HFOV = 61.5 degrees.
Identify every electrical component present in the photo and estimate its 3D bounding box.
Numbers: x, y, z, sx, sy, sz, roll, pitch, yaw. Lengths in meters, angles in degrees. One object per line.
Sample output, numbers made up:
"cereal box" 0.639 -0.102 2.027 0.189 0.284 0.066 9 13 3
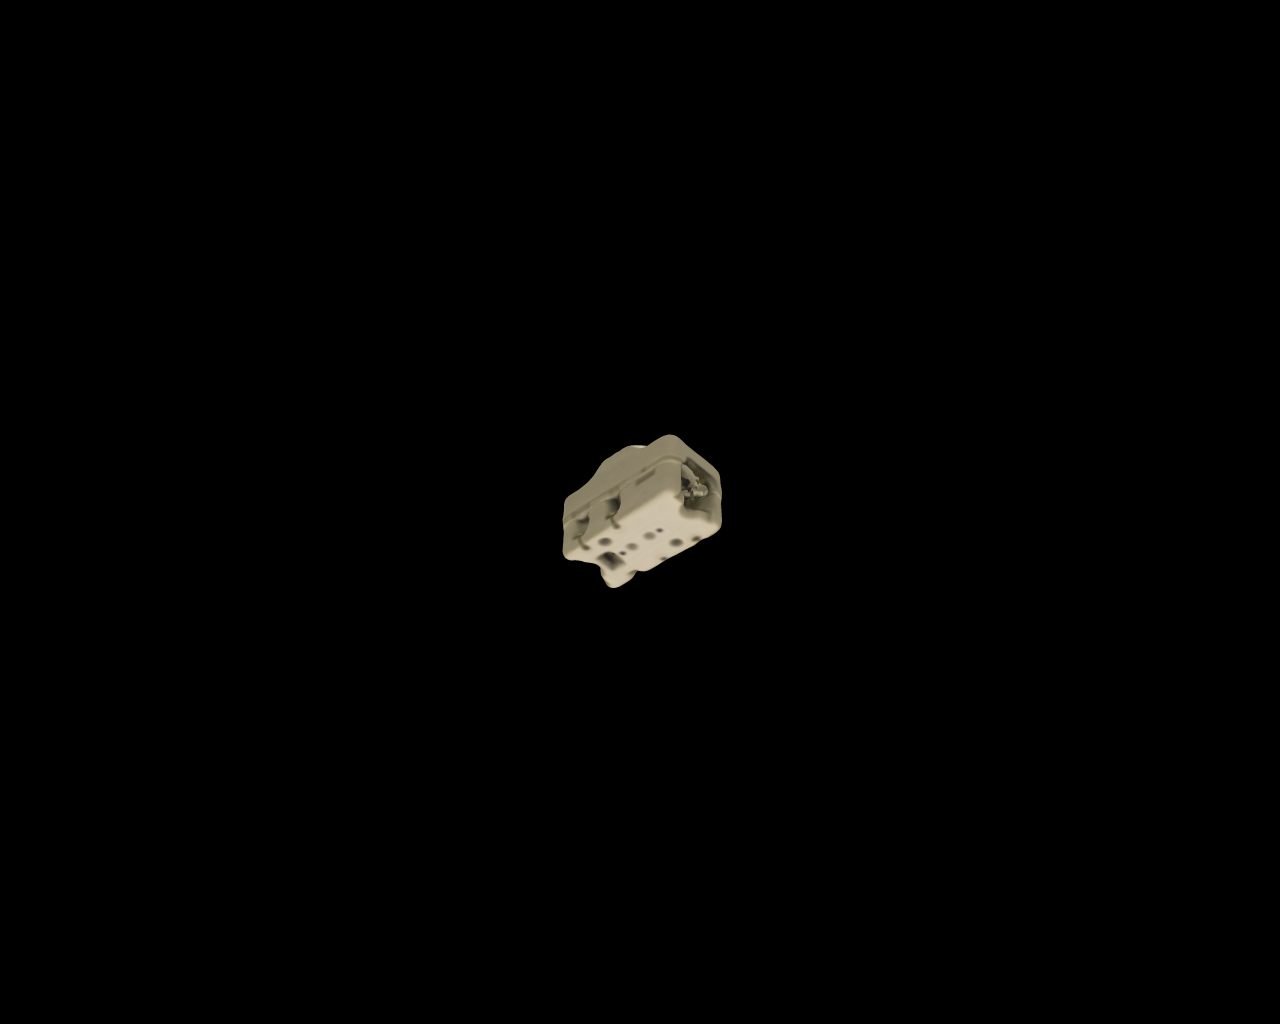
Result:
"electrical component" 0.001 -0.003 0.650 0.089 0.056 0.050 -31 -50 30
